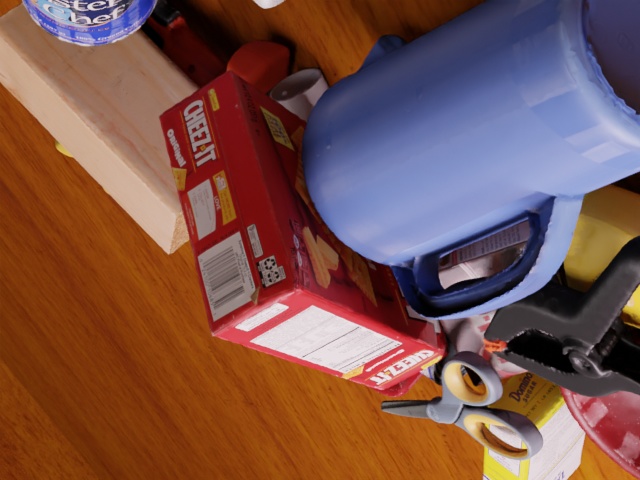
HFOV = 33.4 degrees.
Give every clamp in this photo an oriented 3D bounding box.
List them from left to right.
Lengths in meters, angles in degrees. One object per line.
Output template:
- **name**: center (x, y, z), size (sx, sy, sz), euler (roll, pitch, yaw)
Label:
- **clamp**: center (0.178, 0.069, 0.650), size (0.164, 0.036, 0.210), euler (48, 158, -12)

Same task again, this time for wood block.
- **wood block**: center (-0.154, -0.101, 0.844), size (0.206, 0.090, 0.091), euler (45, 159, 7)

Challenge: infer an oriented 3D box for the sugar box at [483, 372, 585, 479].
- **sugar box**: center (0.174, 0.158, 0.857), size (0.048, 0.093, 0.176), euler (37, 153, 28)

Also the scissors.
- **scissors**: center (0.089, 0.115, 0.808), size (0.202, 0.016, 0.096), euler (12, 130, 57)

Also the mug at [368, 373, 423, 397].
- **mug**: center (0.063, 0.073, 0.911), size (0.093, 0.081, 0.117), euler (29, 150, 32)

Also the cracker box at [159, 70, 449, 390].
- **cracker box**: center (-0.005, 0.001, 0.732), size (0.213, 0.072, 0.164), euler (27, -140, -54)

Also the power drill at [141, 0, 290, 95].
- **power drill**: center (-0.108, -0.170, 0.841), size (0.188, 0.057, 0.184), euler (41, 158, 16)

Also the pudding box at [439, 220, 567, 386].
- **pudding box**: center (0.132, 0.045, 0.763), size (0.090, 0.039, 0.113), euler (-20, 118, 17)

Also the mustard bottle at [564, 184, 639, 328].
- **mustard bottle**: center (0.237, 0.035, 0.618), size (0.192, 0.058, 0.096), euler (25, 150, 36)

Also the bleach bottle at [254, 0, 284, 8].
- **bleach bottle**: center (-0.096, -0.266, 0.673), size (0.251, 0.068, 0.103), euler (44, 157, 9)

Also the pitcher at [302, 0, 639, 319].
- **pitcher**: center (0.102, -0.059, 0.595), size (0.149, 0.144, 0.243), euler (45, 153, -12)

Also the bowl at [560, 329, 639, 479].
- **bowl**: center (0.245, 0.112, 0.723), size (0.162, 0.055, 0.162), euler (35, 153, 21)

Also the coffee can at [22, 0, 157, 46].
- **coffee can**: center (-0.154, -0.196, 0.697), size (0.103, 0.102, 0.140), euler (46, 169, -2)

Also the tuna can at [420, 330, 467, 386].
- **tuna can**: center (0.103, 0.070, 0.843), size (0.034, 0.086, 0.086), euler (31, 151, 33)
